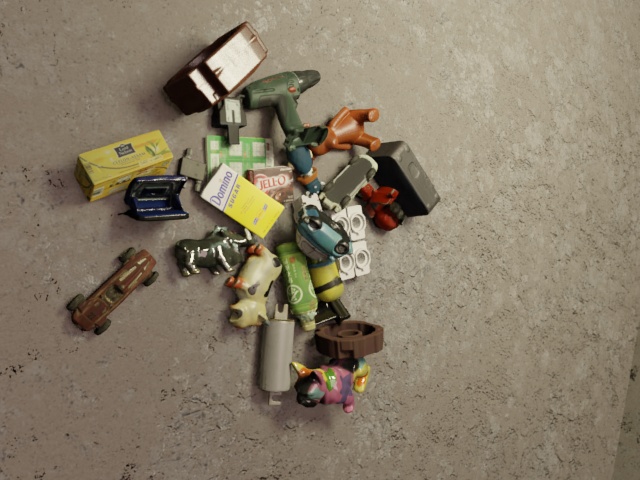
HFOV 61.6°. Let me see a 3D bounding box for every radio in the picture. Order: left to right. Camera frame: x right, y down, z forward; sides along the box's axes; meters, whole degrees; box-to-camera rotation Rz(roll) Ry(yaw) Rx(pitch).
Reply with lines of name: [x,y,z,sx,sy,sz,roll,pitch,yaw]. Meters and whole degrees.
radio: [0.233,-0.170,1.518,0.073,0.131,0.229,-51,116,-24]

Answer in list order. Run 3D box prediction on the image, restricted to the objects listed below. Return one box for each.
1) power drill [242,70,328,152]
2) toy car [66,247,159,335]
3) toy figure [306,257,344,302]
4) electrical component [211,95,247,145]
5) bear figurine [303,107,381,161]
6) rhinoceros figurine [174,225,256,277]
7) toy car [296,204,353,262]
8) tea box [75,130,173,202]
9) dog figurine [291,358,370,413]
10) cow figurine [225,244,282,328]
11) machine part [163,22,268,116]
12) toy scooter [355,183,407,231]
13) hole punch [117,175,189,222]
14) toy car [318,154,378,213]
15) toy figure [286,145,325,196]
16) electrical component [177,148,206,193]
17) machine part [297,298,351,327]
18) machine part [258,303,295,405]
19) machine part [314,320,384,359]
power drill: [-0.058,-0.323,1.300,0.232,0.086,0.207,-17,73,-28]
toy car: [-0.414,0.101,1.091,0.202,0.053,0.089,-47,112,-25]
toy figure: [0.005,0.071,1.373,0.082,0.089,0.180,-15,99,-29]
electrical component: [-0.210,-0.278,1.248,0.075,0.048,0.119,-9,95,-36]
bear figurine: [0.049,-0.270,1.390,0.196,0.132,0.120,-31,128,-39]
rhinoceros figurine: [-0.236,0.024,1.215,0.190,0.073,0.112,-11,85,-34]
toy car: [-0.003,-0.004,1.279,0.161,0.109,0.103,34,109,-28]
tea box: [-0.392,-0.149,1.074,0.169,0.098,0.068,-29,88,-34]
dog figurine: [0.021,0.335,1.332,0.191,0.109,0.219,-60,139,-18]
cow figurine: [-0.154,0.118,1.264,0.127,0.085,0.195,36,68,-23]
machine part: [-0.221,-0.361,1.147,0.201,0.201,0.087,-51,119,-26]
toy scooter: [0.181,-0.095,1.477,0.183,0.135,0.075,48,62,-27]
hole punch: [-0.338,-0.087,1.107,0.142,0.116,0.092,-9,100,-33]
toy car: [0.076,-0.150,1.411,0.073,0.056,0.202,39,65,7]
toy figure: [-0.037,-0.179,1.360,0.058,0.064,0.154,-90,160,-52]
electrical component: [-0.286,-0.157,1.205,0.063,0.021,0.094,13,78,-36]
machine part: [0.009,0.192,1.393,0.139,0.039,0.084,-15,65,-29]
machine part: [-0.105,0.275,1.297,0.079,0.079,0.243,7,86,-36]
machine part: [0.076,0.254,1.375,0.179,0.179,0.056,-8,97,-36]
